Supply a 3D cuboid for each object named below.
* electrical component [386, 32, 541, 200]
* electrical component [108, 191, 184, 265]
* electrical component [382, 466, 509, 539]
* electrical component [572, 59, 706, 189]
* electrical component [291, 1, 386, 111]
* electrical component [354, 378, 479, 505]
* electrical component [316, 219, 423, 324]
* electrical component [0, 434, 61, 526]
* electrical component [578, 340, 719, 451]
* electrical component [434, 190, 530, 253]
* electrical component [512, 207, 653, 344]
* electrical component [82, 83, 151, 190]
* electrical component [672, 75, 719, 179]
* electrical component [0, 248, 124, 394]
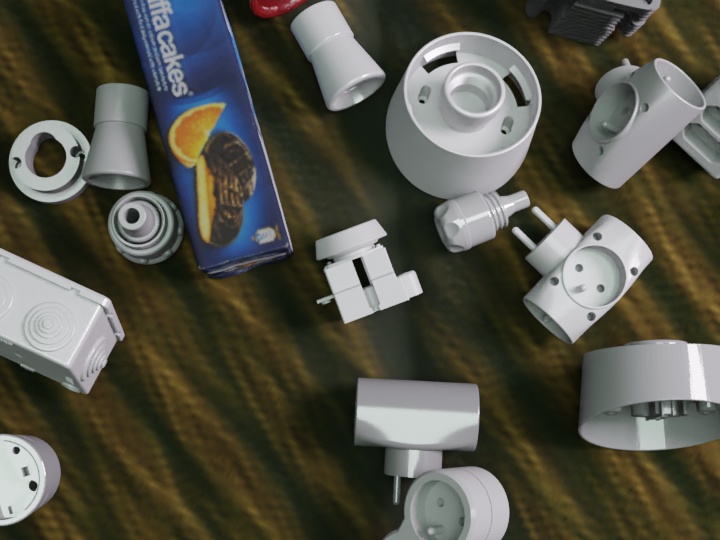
[{"bbox_3d":[0.069,-0.103,0.710,0.099,0.064,0.099,2,71,-6],"label":"electrical component"},{"bbox_3d":[-0.140,-0.030,0.687,0.048,0.062,0.048,0,84,-1],"label":"electrical component"},{"bbox_3d":[0.050,0.184,0.667,0.052,0.074,0.138,36,107,37],"label":"electrical component"},{"bbox_3d":[0.176,-0.106,0.701,0.044,0.077,0.079,21,41,-28],"label":"electrical component"},{"bbox_3d":[-0.017,-0.144,0.713,0.044,0.044,0.065,-29,81,-4],"label":"electrical component"},{"bbox_3d":[0.034,0.110,0.685,0.077,0.043,0.079,3,85,-1],"label":"electrical component"},{"bbox_3d":[0.000,0.000,0.696,0.066,0.048,0.055,-21,92,-2],"label":"electrical component"},{"bbox_3d":[-0.219,0.130,0.677,0.055,0.047,0.055,0,84,-1],"label":"electrical component"},{"bbox_3d":[0.185,0.078,0.666,0.099,0.099,0.064,0,78,-1],"label":"electrical component"},{"bbox_3d":[0.081,-0.036,0.706,0.061,0.035,0.035,-21,85,-6],"label":"electrical component"},{"bbox_3d":[0.135,-0.007,0.698,0.079,0.044,0.077,44,85,3],"label":"electrical component"},{"bbox_3d":[-0.157,-0.089,0.705,0.044,0.044,0.065,2,79,-1],"label":"electrical component"},{"bbox_3d":[0.255,-0.114,0.702,0.047,0.083,0.076,44,47,4],"label":"electrical component"},{"bbox_3d":[-0.200,0.032,0.663,0.100,0.099,0.048,24,71,2],"label":"electrical component"}]
